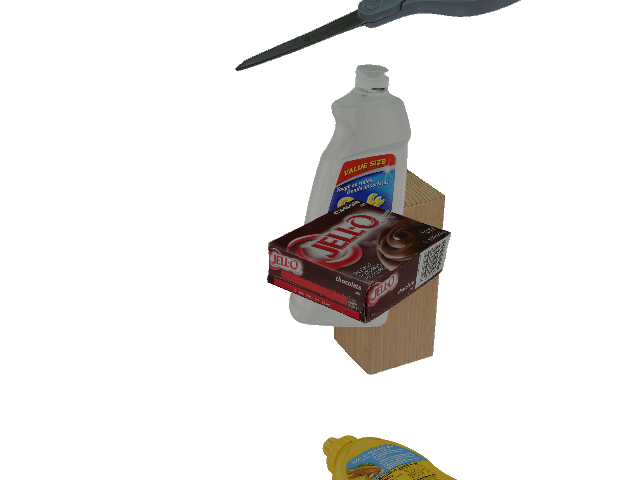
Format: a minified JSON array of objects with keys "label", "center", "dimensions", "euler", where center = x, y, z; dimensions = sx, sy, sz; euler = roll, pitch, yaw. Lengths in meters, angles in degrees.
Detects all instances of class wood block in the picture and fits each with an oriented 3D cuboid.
[{"label":"wood block","center":[0.074,0.035,1.206],"dimensions":[0.090,0.206,0.090],"euler":[-14,31,-24]}]

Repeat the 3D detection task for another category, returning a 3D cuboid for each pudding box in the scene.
[{"label":"pudding box","center":[0.029,0.012,0.787],"dimensions":[0.090,0.039,0.113],"euler":[22,29,30]}]

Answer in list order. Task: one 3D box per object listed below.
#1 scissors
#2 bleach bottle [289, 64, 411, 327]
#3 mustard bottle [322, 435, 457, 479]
[{"label":"scissors","center":[0.043,-0.160,0.676],"dimensions":[0.202,0.096,0.016],"euler":[-8,-40,22]},{"label":"bleach bottle","center":[0.029,-0.042,1.021],"dimensions":[0.102,0.251,0.068],"euler":[3,22,-4]},{"label":"mustard bottle","center":[0.067,0.227,0.969],"dimensions":[0.096,0.058,0.192],"euler":[-16,27,-34]}]
